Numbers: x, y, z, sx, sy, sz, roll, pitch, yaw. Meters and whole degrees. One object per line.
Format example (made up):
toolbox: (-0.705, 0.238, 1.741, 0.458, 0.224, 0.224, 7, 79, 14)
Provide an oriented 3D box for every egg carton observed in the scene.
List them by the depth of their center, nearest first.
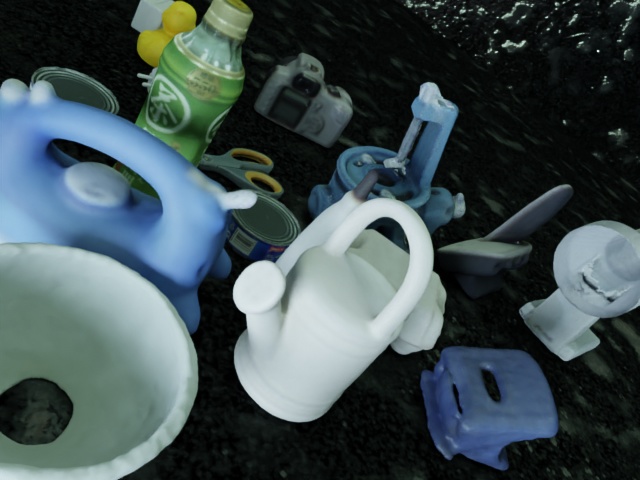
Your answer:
egg carton: (0.069, 0.054, 0.627, 0.150, 0.069, 0.107, 35, 30, -3)

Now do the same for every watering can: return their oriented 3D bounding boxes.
watering can: (0.013, 0.052, 0.450, 0.100, 0.194, 0.173, 47, 32, 17)

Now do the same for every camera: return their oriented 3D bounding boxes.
camera: (-0.021, -0.239, 0.903, 0.143, 0.100, 0.136, 24, 33, -21)

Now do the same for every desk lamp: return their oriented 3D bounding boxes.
desk lamp: (0.384, 0.063, 0.794, 0.204, 0.213, 0.117, -2, 48, -47)

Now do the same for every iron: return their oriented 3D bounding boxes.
iron: (-0.177, -0.043, 0.438, 0.258, 0.141, 0.118, 32, 31, -8)

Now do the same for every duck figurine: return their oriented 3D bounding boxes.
duck figurine: (-0.205, -0.289, 0.798, 0.078, 0.086, 0.104, 30, 31, -12)

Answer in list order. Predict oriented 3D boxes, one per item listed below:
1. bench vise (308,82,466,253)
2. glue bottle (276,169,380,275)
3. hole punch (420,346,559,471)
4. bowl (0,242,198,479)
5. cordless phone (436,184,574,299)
bench vise: (0.113, -0.090, 0.720, 0.208, 0.219, 0.121, -1, 47, -46)
glue bottle: (0.005, 0.002, 0.530, 0.037, 0.173, 0.078, 45, 31, 15)
hole punch: (0.163, 0.157, 0.563, 0.101, 0.091, 0.108, 25, 32, -19)
bowl: (-0.164, 0.084, 0.344, 0.168, 0.074, 0.167, 26, 32, -18)
cordless phone: (0.264, -0.013, 0.803, 0.094, 0.185, 0.148, 48, 32, 19)
